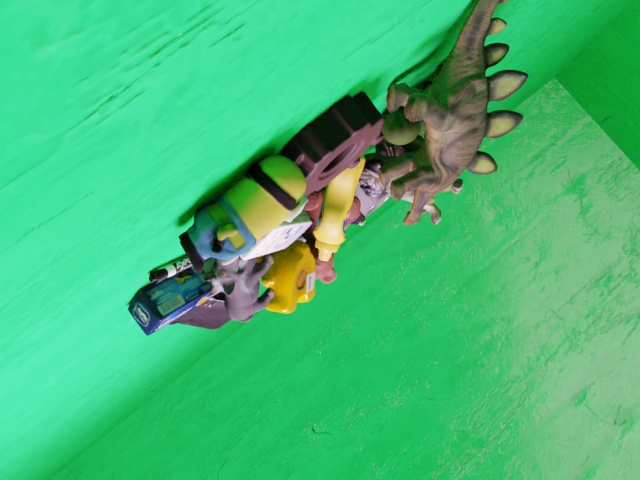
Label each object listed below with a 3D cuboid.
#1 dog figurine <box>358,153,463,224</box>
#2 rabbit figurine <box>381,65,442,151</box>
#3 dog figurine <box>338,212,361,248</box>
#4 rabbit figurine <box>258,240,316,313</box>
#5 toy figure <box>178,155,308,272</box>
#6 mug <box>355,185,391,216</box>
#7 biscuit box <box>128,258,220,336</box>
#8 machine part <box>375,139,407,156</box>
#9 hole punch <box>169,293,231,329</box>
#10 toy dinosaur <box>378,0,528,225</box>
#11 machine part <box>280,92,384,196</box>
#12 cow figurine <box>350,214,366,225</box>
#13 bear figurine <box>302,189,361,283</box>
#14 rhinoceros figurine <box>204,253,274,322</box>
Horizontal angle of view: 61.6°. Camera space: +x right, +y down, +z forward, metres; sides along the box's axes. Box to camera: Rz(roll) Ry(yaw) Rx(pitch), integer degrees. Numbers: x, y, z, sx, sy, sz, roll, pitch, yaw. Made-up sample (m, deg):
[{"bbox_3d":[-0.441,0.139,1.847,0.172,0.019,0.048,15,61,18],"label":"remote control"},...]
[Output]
[{"bbox_3d":[0.153,-0.133,1.021,0.172,0.190,0.121,-97,-150,-67],"label":"dog figurine"},{"bbox_3d":[0.179,-0.224,0.963,0.170,0.121,0.159,-20,178,-10],"label":"rabbit figurine"},{"bbox_3d":[0.019,-0.036,1.295,0.219,0.108,0.191,-47,170,36],"label":"dog figurine"},{"bbox_3d":[-0.103,0.045,1.007,0.122,0.173,0.162,-33,128,-50],"label":"rabbit figurine"},{"bbox_3d":[-0.096,-0.035,0.683,0.180,0.082,0.089,-32,145,-6],"label":"toy figure"},{"bbox_3d":[0.095,-0.120,1.096,0.109,0.107,0.081,-49,171,35],"label":"mug"},{"bbox_3d":[-0.221,0.082,0.902,0.063,0.059,0.202,-44,172,38],"label":"biscuit box"},{"bbox_3d":[0.176,-0.198,1.159,0.079,0.079,0.243,-42,173,24],"label":"machine part"},{"bbox_3d":[-0.224,0.109,1.049,0.142,0.092,0.115,-32,147,31],"label":"hole punch"},{"bbox_3d":[0.205,-0.200,0.820,0.198,0.105,0.470,-8,135,-18],"label":"toy dinosaur"},{"bbox_3d":[0.016,-0.131,0.774,0.179,0.056,0.179,-38,173,-6],"label":"machine part"},{"bbox_3d":[0.077,-0.078,1.366,0.068,0.098,0.167,-34,175,8],"label":"cow figurine"},{"bbox_3d":[-0.002,-0.004,1.045,0.132,0.120,0.195,-115,-142,-81],"label":"bear figurine"},{"bbox_3d":[-0.138,0.054,0.880,0.112,0.073,0.190,-38,143,-29],"label":"rhinoceros figurine"}]
